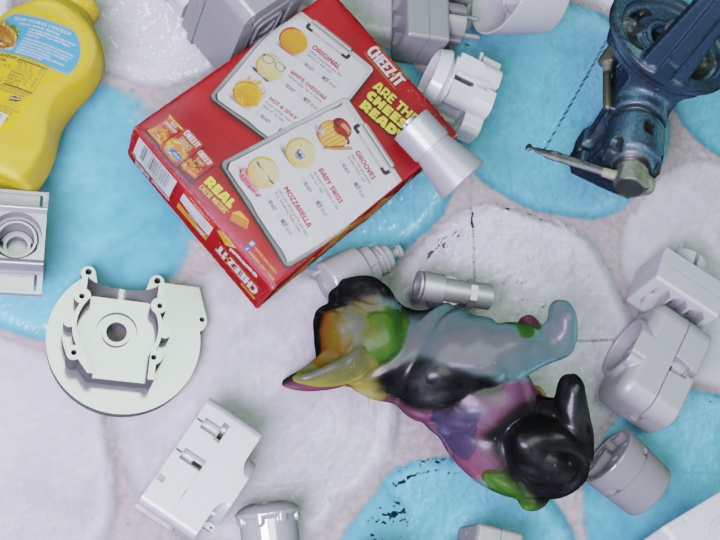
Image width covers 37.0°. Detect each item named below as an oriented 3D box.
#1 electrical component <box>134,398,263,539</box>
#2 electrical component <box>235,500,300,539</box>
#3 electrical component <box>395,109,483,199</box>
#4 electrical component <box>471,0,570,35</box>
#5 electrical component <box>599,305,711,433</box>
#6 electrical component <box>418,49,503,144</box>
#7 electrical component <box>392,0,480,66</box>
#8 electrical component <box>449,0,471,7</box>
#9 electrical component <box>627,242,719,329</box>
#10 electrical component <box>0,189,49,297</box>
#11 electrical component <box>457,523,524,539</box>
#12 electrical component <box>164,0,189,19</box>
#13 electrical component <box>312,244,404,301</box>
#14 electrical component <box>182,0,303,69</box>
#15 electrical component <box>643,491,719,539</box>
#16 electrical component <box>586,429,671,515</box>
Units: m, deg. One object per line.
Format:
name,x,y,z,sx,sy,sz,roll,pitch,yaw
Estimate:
electrical component,-0.114,0.149,0.784,0.056,0.050,0.089,35,67,-3
electrical component,-0.065,0.201,0.786,0.048,0.048,0.062,-5,81,-17
electrical component,0.059,-0.094,0.848,0.065,0.044,0.044,47,66,-1
electrical component,0.146,-0.259,0.970,0.064,0.099,0.099,1,72,-22
electrical component,0.246,0.081,0.909,0.059,0.053,0.095,34,67,-3
electrical component,0.084,-0.157,0.939,0.057,0.058,0.078,24,67,-11
electrical component,0.071,-0.221,0.962,0.077,0.047,0.065,6,70,-16
electrical component,0.070,-0.276,0.981,0.081,0.043,0.043,26,67,-7
electrical component,0.283,0.007,0.949,0.066,0.047,0.076,32,53,-4
electrical component,-0.292,-0.019,0.781,0.121,0.063,0.078,4,72,-15
electrical component,0.075,0.234,0.813,0.076,0.047,0.083,16,69,-10
electrical component,-0.140,-0.258,0.907,0.078,0.058,0.057,-41,90,-23
electrical component,0.000,0.000,0.872,0.078,0.040,0.040,-26,81,-22
electrical component,-0.094,-0.218,0.877,0.078,0.113,0.057,-40,90,-23
electrical component,0.268,0.216,0.848,0.100,0.099,0.048,-23,67,-22
electrical component,0.218,0.165,0.874,0.047,0.055,0.055,41,66,-4
